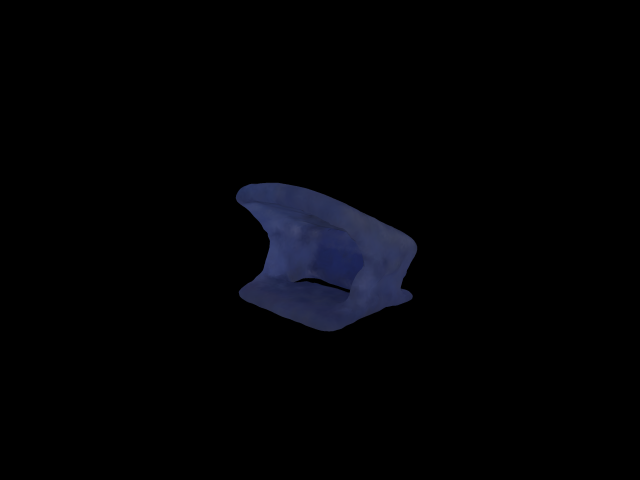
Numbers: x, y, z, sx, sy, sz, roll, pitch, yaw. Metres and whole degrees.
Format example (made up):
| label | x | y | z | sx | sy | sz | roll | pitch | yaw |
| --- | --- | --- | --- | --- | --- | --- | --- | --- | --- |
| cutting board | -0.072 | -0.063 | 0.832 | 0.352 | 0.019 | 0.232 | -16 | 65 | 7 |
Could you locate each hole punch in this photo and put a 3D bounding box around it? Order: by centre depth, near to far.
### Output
| label | x | y | z | sx | sy | sz | roll | pitch | yaw |
| --- | --- | --- | --- | --- | --- | --- | --- | --- | --- |
| hole punch | 0.004 | 0.001 | 0.400 | 0.108 | 0.091 | 0.101 | 14 | 20 | 42 |
